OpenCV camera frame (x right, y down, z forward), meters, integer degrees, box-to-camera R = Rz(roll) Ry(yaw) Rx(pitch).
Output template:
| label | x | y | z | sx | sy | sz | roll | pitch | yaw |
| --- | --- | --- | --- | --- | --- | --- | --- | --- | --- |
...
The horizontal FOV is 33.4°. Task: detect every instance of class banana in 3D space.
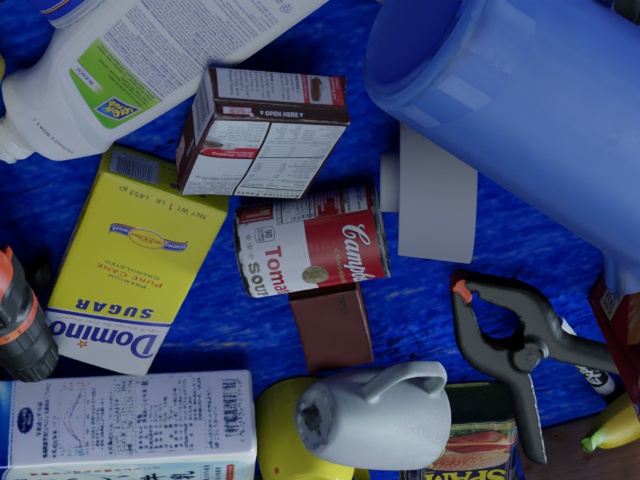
| label | x | y | z | sx | sy | sz | roll | pitch | yaw |
| --- | --- | --- | --- | --- | --- | --- | --- | --- | --- |
| banana | 0.294 | 0.118 | 0.862 | 0.198 | 0.069 | 0.037 | -34 | 89 | 1 |

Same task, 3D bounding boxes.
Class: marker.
| label | x | y | z | sx | sy | sz | roll | pitch | yaw |
| --- | --- | --- | --- | --- | --- | --- | --- | --- | --- |
| marker | 0.221 | 0.104 | 0.877 | 0.020 | 0.020 | 0.121 | -32 | 122 | 20 |

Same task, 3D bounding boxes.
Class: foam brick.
| label | x | y | z | sx | sy | sz | roll | pitch | yaw |
| --- | --- | --- | --- | --- | --- | --- | --- | --- | --- |
| foam brick | 0.008 | 0.054 | 0.809 | 0.053 | 0.051 | 0.078 | -10 | 127 | 4 |

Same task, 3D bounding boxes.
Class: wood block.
| label | x | y | z | sx | sy | sz | roll | pitch | yaw |
| --- | --- | --- | --- | --- | --- | --- | --- | --- | --- |
| wood block | 0.283 | 0.201 | 0.910 | 0.206 | 0.090 | 0.091 | -17 | 127 | 10 |

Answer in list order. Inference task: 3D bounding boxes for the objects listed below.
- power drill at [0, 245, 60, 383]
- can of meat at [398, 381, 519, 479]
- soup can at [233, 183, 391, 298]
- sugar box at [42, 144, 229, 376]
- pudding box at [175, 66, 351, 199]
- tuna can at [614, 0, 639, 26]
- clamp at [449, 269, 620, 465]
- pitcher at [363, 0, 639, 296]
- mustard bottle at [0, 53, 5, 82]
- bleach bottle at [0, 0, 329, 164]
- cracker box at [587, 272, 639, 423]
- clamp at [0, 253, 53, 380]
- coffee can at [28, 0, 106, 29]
| label | x | y | z | sx | sy | sz | roll | pitch | yaw |
| --- | --- | --- | --- | --- | --- | --- | --- | --- | --- |
| power drill | -0.289 | 0.046 | 0.732 | 0.188 | 0.057 | 0.184 | -7 | 139 | 7 |
| can of meat | 0.117 | 0.168 | 0.898 | 0.102 | 0.057 | 0.084 | -4 | 124 | -1 |
| soup can | -0.005 | 0.001 | 0.759 | 0.102 | 0.068 | 0.068 | -9 | 127 | 6 |
| sugar box | -0.141 | 0.020 | 0.780 | 0.093 | 0.048 | 0.176 | 19 | 123 | -16 |
| pudding box | -0.039 | -0.066 | 0.689 | 0.090 | 0.039 | 0.114 | 1 | 158 | -18 |
| tuna can | 0.164 | -0.148 | 0.675 | 0.086 | 0.034 | 0.086 | -1 | 127 | -2 |
| clamp | 0.157 | 0.095 | 0.829 | 0.171 | 0.039 | 0.120 | 36 | 98 | -6 |
| pitcher | 0.154 | -0.085 | 0.623 | 0.242 | 0.149 | 0.145 | 26 | 146 | -27 |
| mustard bottle | -0.285 | -0.066 | 0.698 | 0.096 | 0.058 | 0.192 | 33 | 120 | -9 |
| bleach bottle | -0.116 | -0.127 | 0.661 | 0.251 | 0.068 | 0.102 | -30 | 122 | 21 |
| cracker box | 0.274 | 0.019 | 0.725 | 0.072 | 0.164 | 0.214 | 10 | 126 | -13 |
| clamp | -0.301 | 0.075 | 0.820 | 0.164 | 0.036 | 0.210 | 15 | 126 | -9 |
| coffee can | -0.161 | -0.200 | 0.577 | 0.103 | 0.103 | 0.140 | -35 | 121 | 22 |
